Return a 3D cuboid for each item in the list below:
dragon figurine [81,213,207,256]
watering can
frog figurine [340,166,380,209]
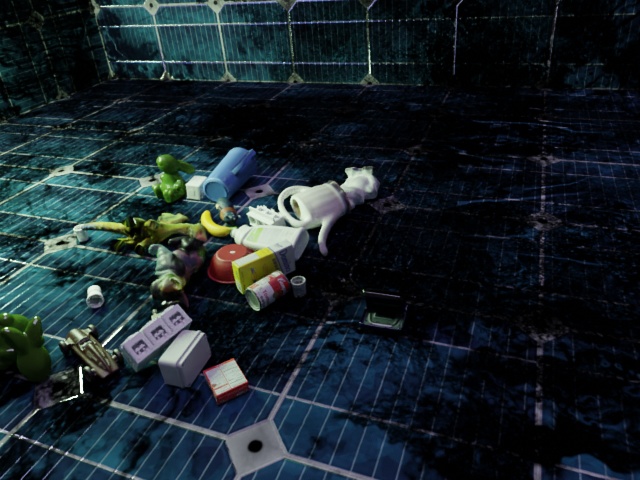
[{"bbox_3d":[-0.561,-0.043,1.717,0.411,0.120,0.245,12,18,23],"label":"dragon figurine"},{"bbox_3d":[0.005,-0.084,1.675,0.226,0.101,0.354,-23,46,-20],"label":"watering can"},{"bbox_3d":[0.137,-0.171,1.818,0.137,0.120,0.162,10,69,10],"label":"frog figurine"}]
